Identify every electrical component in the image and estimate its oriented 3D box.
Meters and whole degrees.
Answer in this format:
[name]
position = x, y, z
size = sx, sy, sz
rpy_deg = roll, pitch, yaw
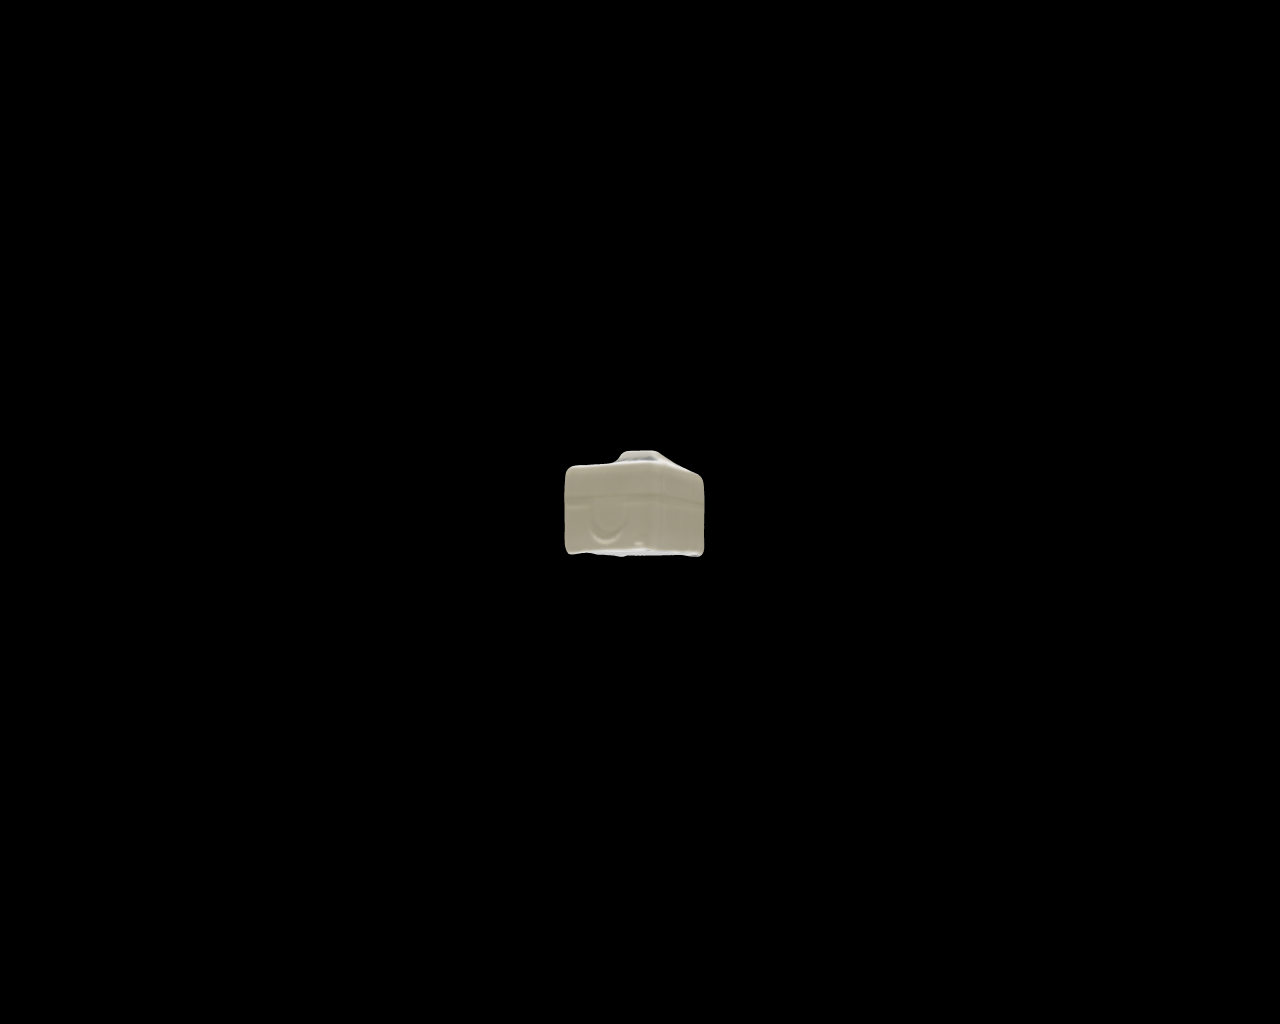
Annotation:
[electrical component]
position = 0.001, -0.003, 0.650
size = 0.062, 0.061, 0.096
rpy_deg = -2, -5, 24
